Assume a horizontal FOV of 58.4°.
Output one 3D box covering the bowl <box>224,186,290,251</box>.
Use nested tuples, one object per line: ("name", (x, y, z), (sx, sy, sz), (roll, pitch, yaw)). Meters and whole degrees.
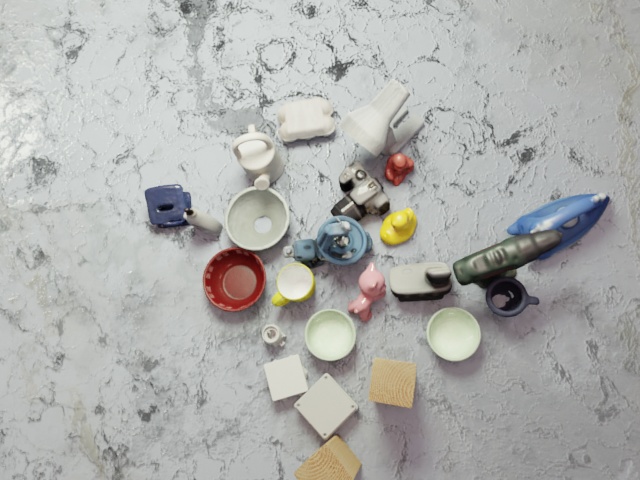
("bowl", (-0.151, -0.047, 1.447), (0.167, 0.075, 0.167), (-2, 77, 8))

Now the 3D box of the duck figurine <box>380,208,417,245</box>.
("duck figurine", (0.190, -0.038, 1.392), (0.104, 0.086, 0.077), (-42, 75, -3))

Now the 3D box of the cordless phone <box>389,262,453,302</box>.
("cordless phone", (0.230, 0.085, 1.307), (0.147, 0.185, 0.094), (-9, 76, 6))

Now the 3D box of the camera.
("camera", (0.084, -0.105, 1.414), (0.137, 0.101, 0.143), (-38, 75, -2))

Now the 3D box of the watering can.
("watering can", (-0.153, -0.209, 1.423), (0.101, 0.194, 0.172), (-35, 75, -1))

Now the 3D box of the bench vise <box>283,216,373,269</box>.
("bench vise", (0.018, 0.015, 1.334), (0.207, 0.220, 0.121), (-29, 75, 1))

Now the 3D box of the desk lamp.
("desk lamp", (0.150, -0.286, 1.388), (0.117, 0.214, 0.203), (42, 86, 15))

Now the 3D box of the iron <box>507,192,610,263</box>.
("iron", (0.571, -0.056, 1.314), (0.258, 0.141, 0.118), (-30, 75, 0))

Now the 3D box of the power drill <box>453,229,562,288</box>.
("power drill", (0.406, 0.046, 1.279), (0.229, 0.208, 0.075), (-21, 75, 3))

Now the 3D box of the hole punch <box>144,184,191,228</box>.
("hole punch", (-0.389, -0.086, 1.481), (0.108, 0.091, 0.101), (-8, 76, 6))

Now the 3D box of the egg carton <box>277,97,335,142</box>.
("egg carton", (-0.036, -0.313, 1.495), (0.150, 0.069, 0.107), (-9, 76, 6))

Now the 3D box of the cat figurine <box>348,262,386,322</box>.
("cat figurine", (0.113, 0.122, 1.349), (0.067, 0.118, 0.128), (28, 82, 13))

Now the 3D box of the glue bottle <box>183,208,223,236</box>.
("glue bottle", (-0.302, -0.053, 1.418), (0.078, 0.173, 0.037), (16, 80, 11))

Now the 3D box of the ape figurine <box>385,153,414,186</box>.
("ape figurine", (0.196, -0.186, 1.422), (0.077, 0.092, 0.076), (-11, 76, 6))

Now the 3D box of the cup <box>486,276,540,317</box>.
("cup", (0.435, 0.137, 1.313), (0.117, 0.095, 0.092), (6, 78, 10))
